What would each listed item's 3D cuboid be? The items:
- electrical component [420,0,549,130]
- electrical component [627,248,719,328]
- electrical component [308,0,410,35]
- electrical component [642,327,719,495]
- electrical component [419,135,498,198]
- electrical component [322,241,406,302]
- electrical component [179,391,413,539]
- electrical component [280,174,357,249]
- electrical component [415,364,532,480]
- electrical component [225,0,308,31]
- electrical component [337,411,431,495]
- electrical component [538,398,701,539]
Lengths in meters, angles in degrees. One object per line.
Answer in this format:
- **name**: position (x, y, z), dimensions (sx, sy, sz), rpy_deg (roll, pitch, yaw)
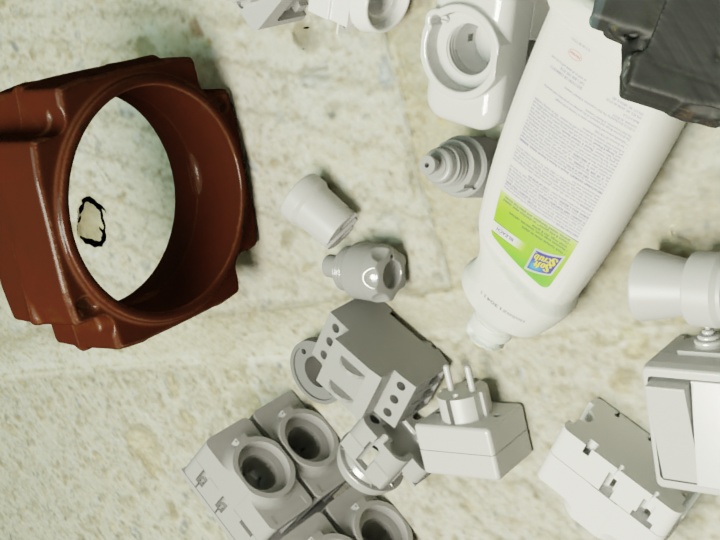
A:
- **electrical component**: position (0.076, -0.138, 0.658), dimensions (0.054, 0.059, 0.095), rpy_deg (23, 122, 32)
- **electrical component**: position (0.192, 0.010, 0.632), dimensions (0.055, 0.045, 0.045), rpy_deg (5, 111, 39)
- **electrical component**: position (0.000, -0.186, 0.713), dimensions (0.055, 0.048, 0.066), rpy_deg (34, 128, 35)
- **electrical component**: position (0.208, 0.081, 0.638), dimensions (0.062, 0.061, 0.096), rpy_deg (1, 109, 41)
- **electrical component**: position (0.064, -0.066, 0.691), dimensions (0.040, 0.078, 0.040), rpy_deg (3, 95, 37)
- **electrical component**: position (0.000, 0.000, 0.795), dimensions (0.062, 0.043, 0.043), rpy_deg (8, 113, 40)
- **electrical component**: position (-0.042, 0.200, 0.874), dimensions (0.186, 0.105, 0.060), rpy_deg (50, 132, 12)
- **electrical component**: position (-0.030, -0.043, 0.805), dimensions (0.046, 0.040, 0.040), rpy_deg (41, 130, 13)
- **electrical component**: position (0.077, 0.103, 0.770), dimensions (0.066, 0.047, 0.076), rpy_deg (-3, 106, 41)
- **electrical component**: position (-0.073, -0.219, 0.753), dimensions (0.050, 0.056, 0.089), rpy_deg (-40, 81, 43)
- **electrical component**: position (0.018, 0.137, 0.829), dimensions (0.078, 0.058, 0.057), rpy_deg (48, 129, 15)
- **electrical component**: position (0.169, 0.138, 0.704), dimensions (0.089, 0.050, 0.055), rpy_deg (37, 129, 23)
